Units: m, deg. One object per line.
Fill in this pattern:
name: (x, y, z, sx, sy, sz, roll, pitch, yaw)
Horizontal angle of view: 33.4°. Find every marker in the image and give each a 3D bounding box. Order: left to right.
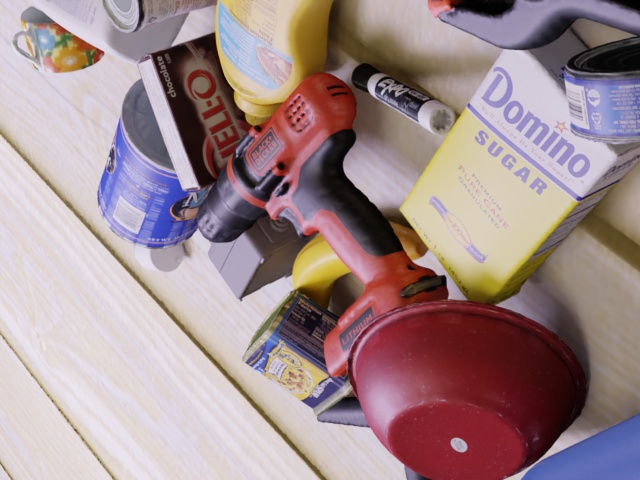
marker: (0.051, -0.094, 0.698, 0.121, 0.020, 0.020, -136, 33, -58)

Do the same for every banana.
banana: (0.020, 0.021, 0.846, 0.069, 0.037, 0.198, 32, 150, -5)

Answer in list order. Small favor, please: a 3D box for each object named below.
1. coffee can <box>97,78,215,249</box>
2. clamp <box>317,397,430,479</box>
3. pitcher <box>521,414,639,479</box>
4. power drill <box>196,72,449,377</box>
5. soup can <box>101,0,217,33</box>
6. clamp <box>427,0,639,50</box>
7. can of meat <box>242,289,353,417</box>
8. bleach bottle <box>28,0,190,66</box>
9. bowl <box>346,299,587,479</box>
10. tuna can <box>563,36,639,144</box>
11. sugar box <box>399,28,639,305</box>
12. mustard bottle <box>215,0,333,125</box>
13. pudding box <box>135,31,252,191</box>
coffee can: (-0.135, -0.068, 0.941, 0.103, 0.102, 0.140, 55, 148, 13)
clamp: (0.075, 0.158, 0.861, 0.165, 0.036, 0.210, 51, 147, 18)
pitcher: (0.205, 0.159, 0.579, 0.145, 0.149, 0.243, 39, 151, -2)
power drill: (-0.005, 0.001, 0.774, 0.185, 0.057, 0.188, -45, 71, 42)
soup can: (-0.112, -0.202, 0.808, 0.069, 0.102, 0.068, 36, 140, 38)
clamp: (0.119, -0.129, 0.525, 0.172, 0.039, 0.120, -23, 90, 64)
can of meat: (-0.011, 0.093, 0.888, 0.084, 0.057, 0.102, 34, 150, -4)
bleach bottle: (-0.203, -0.234, 0.946, 0.251, 0.068, 0.102, 36, 100, 47)
bowl: (0.092, 0.113, 0.703, 0.162, 0.055, 0.162, 8, 135, 8)
tuna can: (0.162, -0.075, 0.514, 0.086, 0.086, 0.034, 13, 121, 52)
sugar box: (0.118, -0.039, 0.644, 0.093, 0.048, 0.176, 54, 149, 18)
mustard bottle: (-0.034, -0.157, 0.768, 0.096, 0.058, 0.192, 41, 142, 22)
pudding box: (-0.084, -0.106, 0.850, 0.039, 0.089, 0.113, -7, 107, 58)
